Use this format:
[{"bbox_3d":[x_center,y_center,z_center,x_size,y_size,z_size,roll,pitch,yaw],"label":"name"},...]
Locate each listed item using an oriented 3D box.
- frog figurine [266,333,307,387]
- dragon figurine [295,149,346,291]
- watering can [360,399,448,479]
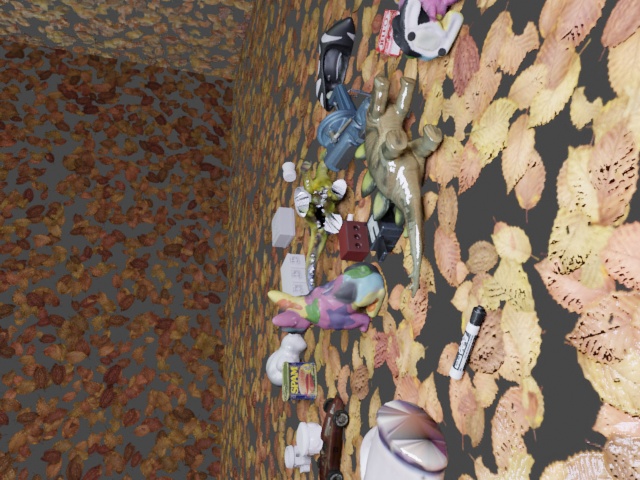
[{"bbox_3d":[-0.098,0.338,1.487,0.139,0.122,0.157,-79,-13,-74],"label":"frog figurine"},{"bbox_3d":[0.004,-0.068,1.343,0.242,0.122,0.412,52,-133,-84],"label":"dragon figurine"},{"bbox_3d":[0.137,0.391,0.764,0.352,0.104,0.222,-132,50,-67],"label":"watering can"}]
